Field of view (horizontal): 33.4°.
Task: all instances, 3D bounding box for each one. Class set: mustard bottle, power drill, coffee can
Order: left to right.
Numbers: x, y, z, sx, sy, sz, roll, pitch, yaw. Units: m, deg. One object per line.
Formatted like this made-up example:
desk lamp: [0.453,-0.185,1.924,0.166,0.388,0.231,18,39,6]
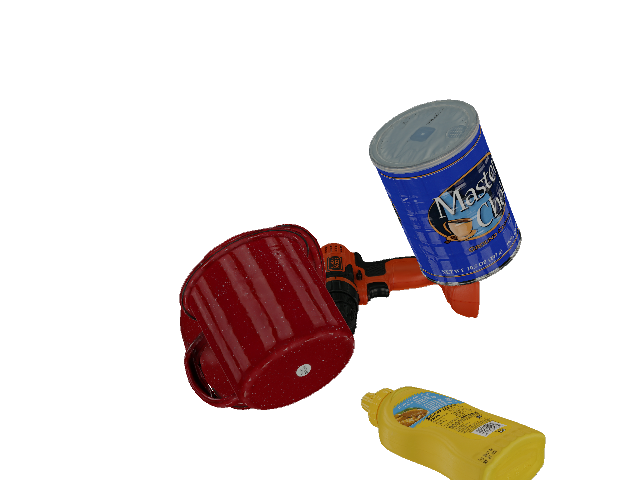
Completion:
power drill: [0.085,0.056,1.227,0.187,0.057,0.184,-1,28,-1]
mustard bottle: [0.114,0.185,1.034,0.096,0.058,0.192,-18,25,-41]
coffee can: [0.117,-0.044,0.985,0.103,0.140,0.103,-19,33,13]

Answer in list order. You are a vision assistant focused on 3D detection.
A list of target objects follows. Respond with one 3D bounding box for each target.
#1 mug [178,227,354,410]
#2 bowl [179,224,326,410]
mug: [-0.040,0.060,0.677,0.117,0.081,0.093,-40,-31,15]
bowl: [-0.067,0.054,0.873,0.055,0.162,0.162,23,-14,-34]
